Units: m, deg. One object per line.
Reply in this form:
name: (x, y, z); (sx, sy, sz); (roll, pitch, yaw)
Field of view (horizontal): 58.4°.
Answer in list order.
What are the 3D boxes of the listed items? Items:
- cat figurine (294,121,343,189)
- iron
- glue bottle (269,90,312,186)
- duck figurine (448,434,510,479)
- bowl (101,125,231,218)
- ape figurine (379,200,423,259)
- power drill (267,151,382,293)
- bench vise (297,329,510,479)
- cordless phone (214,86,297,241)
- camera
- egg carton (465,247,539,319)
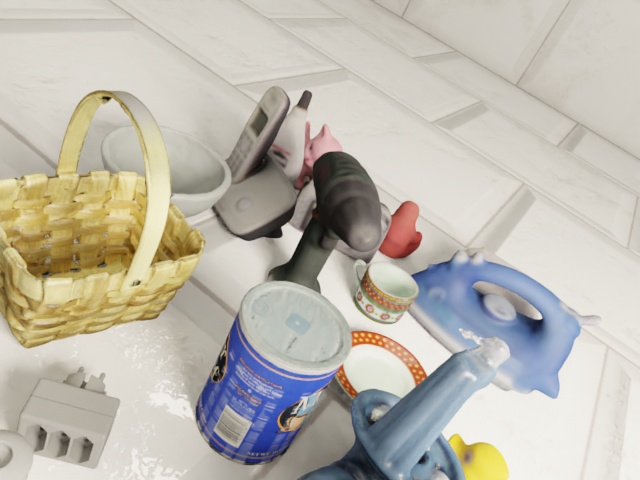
cat figurine: (-0.007, -0.147, 0.953); (0.067, 0.117, 0.127); (3, 39, -33)
iron: (0.234, 0.089, 0.775); (0.258, 0.141, 0.119); (34, 33, 10)
glue bottle: (-0.051, -0.152, 0.877); (0.078, 0.173, 0.037); (26, 32, -1)
duck figurine: (0.151, 0.238, 0.557); (0.078, 0.086, 0.104); (-13, 50, -46)
bowl: (-0.205, -0.078, 0.751); (0.168, 0.074, 0.167); (19, 33, -13)
ape figurine: (0.128, -0.021, 0.900); (0.077, 0.092, 0.076); (36, 33, 14)
power drill: (0.006, 0.002, 0.667); (0.076, 0.208, 0.229); (17, 34, -15)
bench vise: (0.065, 0.176, 0.455); (0.121, 0.219, 0.208); (36, 33, 14)
cordless phone: (-0.077, -0.103, 0.777); (0.094, 0.185, 0.147); (-2, 43, -38)
camera: (0.045, -0.057, 0.880); (0.143, 0.100, 0.137); (28, 32, 1)
egg carton: (0.269, 0.077, 0.885); (0.150, 0.069, 0.107); (33, 33, 8)
